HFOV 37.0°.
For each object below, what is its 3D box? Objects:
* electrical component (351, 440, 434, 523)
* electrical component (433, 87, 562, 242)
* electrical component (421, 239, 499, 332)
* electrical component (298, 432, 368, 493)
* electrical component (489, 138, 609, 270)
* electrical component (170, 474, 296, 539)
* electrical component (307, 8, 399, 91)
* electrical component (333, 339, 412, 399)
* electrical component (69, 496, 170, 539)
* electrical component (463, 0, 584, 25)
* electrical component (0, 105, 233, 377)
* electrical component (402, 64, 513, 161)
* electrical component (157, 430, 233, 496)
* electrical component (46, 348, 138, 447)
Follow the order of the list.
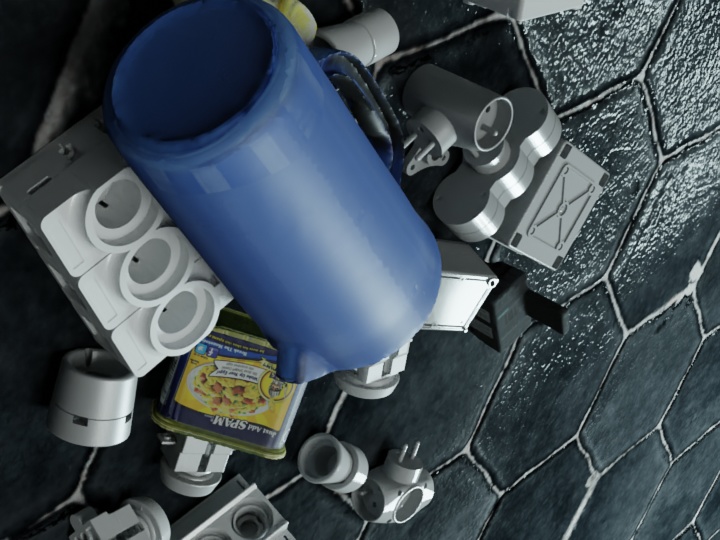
[{"bbox_3d":[0.038,0.202,1.051,0.077,0.044,0.079,-2,117,-49],"label":"electrical component"},{"bbox_3d":[0.111,-0.096,0.908,0.138,0.052,0.074,-55,144,-3],"label":"electrical component"},{"bbox_3d":[0.056,0.009,0.910,0.096,0.061,0.061,5,125,-39],"label":"electrical component"},{"bbox_3d":[-0.023,0.173,0.958,0.045,0.045,0.055,-56,144,-2],"label":"electrical component"},{"bbox_3d":[0.165,-0.066,0.990,0.109,0.056,0.108,21,99,-53],"label":"electrical component"},{"bbox_3d":[-0.122,0.236,0.872,0.121,0.078,0.063,-35,160,-28],"label":"electrical component"},{"bbox_3d":[-0.005,-0.155,0.743,0.065,0.044,0.044,-35,138,-35],"label":"electrical component"},{"bbox_3d":[0.008,0.071,0.909,0.078,0.058,0.057,-15,124,-43],"label":"electrical component"},{"bbox_3d":[-0.174,0.198,0.794,0.055,0.066,0.048,-23,167,-49],"label":"electrical component"},{"bbox_3d":[0.134,-0.234,0.826,0.096,0.062,0.061,-23,132,-38],"label":"electrical component"},{"bbox_3d":[-0.143,-0.015,0.667,0.089,0.062,0.150,-42,141,-20],"label":"electrical component"},{"bbox_3d":[0.062,-0.113,0.819,0.079,0.077,0.044,-45,142,-16],"label":"electrical component"},{"bbox_3d":[-0.123,0.136,0.812,0.066,0.048,0.055,8,110,-34],"label":"electrical component"},{"bbox_3d":[-0.175,0.082,0.708,0.055,0.055,0.047,-4,115,-48],"label":"electrical component"}]
